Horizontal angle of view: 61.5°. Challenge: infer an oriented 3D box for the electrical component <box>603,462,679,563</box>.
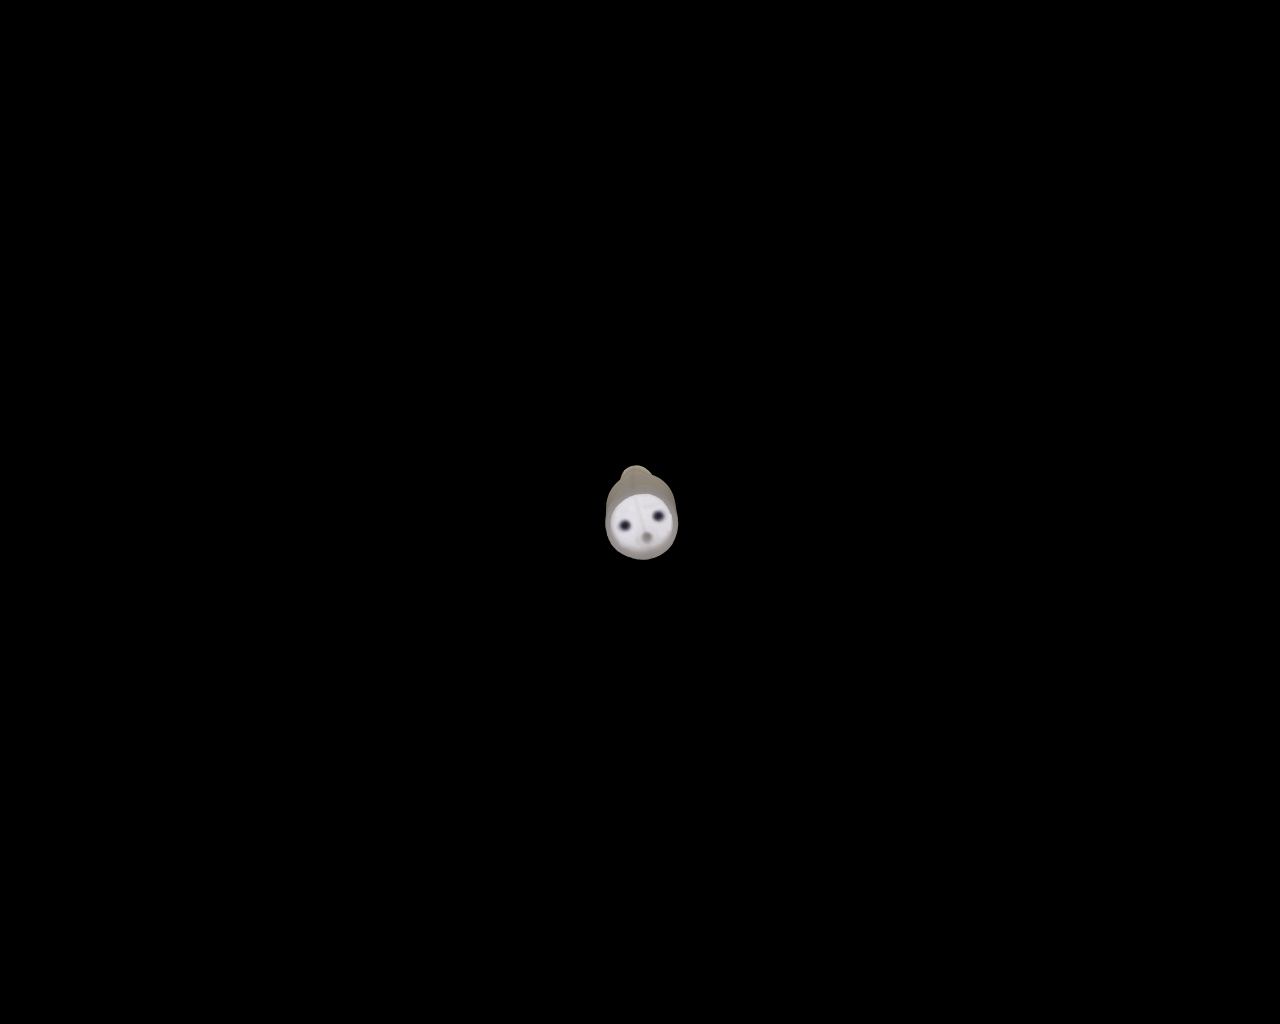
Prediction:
[{"bbox_3d":[0.001,-0.003,0.650,0.043,0.043,0.081,0,16,0],"label":"electrical component"}]
